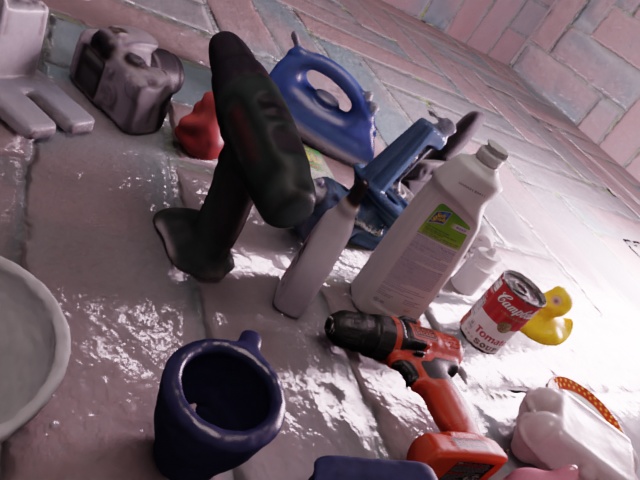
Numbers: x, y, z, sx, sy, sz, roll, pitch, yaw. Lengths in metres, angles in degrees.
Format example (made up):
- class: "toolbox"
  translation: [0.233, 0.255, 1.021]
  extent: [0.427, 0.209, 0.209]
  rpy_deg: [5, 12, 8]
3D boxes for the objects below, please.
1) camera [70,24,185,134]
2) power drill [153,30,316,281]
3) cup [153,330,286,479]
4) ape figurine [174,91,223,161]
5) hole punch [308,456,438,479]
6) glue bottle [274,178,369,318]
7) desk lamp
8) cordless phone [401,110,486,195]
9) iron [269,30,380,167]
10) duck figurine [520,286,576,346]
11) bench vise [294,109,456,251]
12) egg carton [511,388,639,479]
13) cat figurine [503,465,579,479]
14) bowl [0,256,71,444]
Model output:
- class: "camera"
  translation: [-0.241, -0.229, 0.782]
  extent: [0.143, 0.100, 0.137]
  rpy_deg: [44, 32, 17]
- class: "power drill"
  translation: [-0.095, -0.073, 0.591]
  extent: [0.076, 0.208, 0.229]
  rpy_deg: [1, 43, -43]
- class: "cup"
  translation: [-0.082, 0.128, 0.429]
  extent: [0.092, 0.095, 0.118]
  rpy_deg: [30, 30, -6]
- class: "ape figurine"
  translation: [-0.153, -0.161, 0.778]
  extent: [0.078, 0.092, 0.076]
  rpy_deg: [2, 43, -42]
- class: "hole punch"
  translation: [0.032, 0.214, 0.417]
  extent: [0.101, 0.091, 0.108]
  rpy_deg: [25, 31, -14]
- class: "glue bottle"
  translation: [0.006, 0.002, 0.615]
  extent: [0.037, 0.173, 0.078]
  rpy_deg: [27, 31, -11]
- class: "desk lamp"
  translation: [-0.324, -0.258, 0.633]
  extent: [0.203, 0.213, 0.118]
  rpy_deg: [39, 30, 9]
- class: "cordless phone"
  translation: [0.211, -0.165, 1.039]
  extent: [0.148, 0.185, 0.094]
  rpy_deg: [-10, 51, -50]
- class: "iron"
  translation: [0.017, -0.244, 1.011]
  extent: [0.258, 0.141, 0.119]
  rpy_deg: [32, 30, -2]
- class: "duck figurine"
  translation: [0.356, 0.110, 0.881]
  extent: [0.105, 0.086, 0.077]
  rpy_deg: [23, 32, -18]
- class: "bench vise"
  translation: [0.078, -0.066, 0.735]
  extent: [0.121, 0.219, 0.208]
  rpy_deg: [45, 32, 19]
- class: "egg carton"
  translation: [0.289, 0.240, 0.648]
  extent: [0.150, 0.069, 0.107]
  rpy_deg: [37, 30, 6]
- class: "cat figurine"
  translation: [0.198, 0.245, 0.505]
  extent: [0.128, 0.117, 0.067]
  rpy_deg: [23, 32, -17]
- class: "bowl"
  translation: [-0.251, 0.080, 0.356]
  extent: [0.168, 0.074, 0.167]
  rpy_deg: [24, 31, -16]
